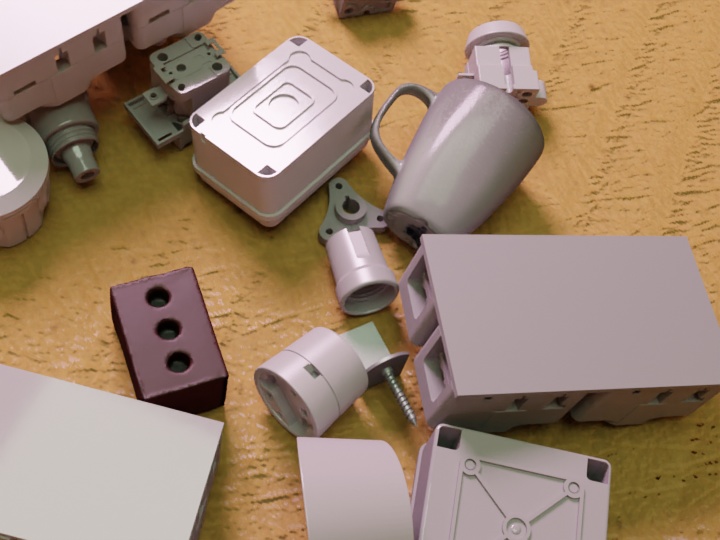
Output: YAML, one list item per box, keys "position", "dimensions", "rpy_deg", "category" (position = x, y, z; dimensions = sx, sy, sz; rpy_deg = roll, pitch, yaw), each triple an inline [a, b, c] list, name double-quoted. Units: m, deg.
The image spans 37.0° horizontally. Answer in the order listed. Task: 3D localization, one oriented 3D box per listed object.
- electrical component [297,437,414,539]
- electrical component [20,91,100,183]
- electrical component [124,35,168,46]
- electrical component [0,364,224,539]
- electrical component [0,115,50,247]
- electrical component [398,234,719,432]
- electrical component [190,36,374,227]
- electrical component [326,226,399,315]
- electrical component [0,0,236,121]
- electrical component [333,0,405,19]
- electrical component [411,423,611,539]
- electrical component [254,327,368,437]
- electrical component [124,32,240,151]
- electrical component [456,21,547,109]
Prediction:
- position: [-0.009, 0.140, 0.589]
  dimensions: [0.064, 0.099, 0.099]
  rpy_deg: [-1, 62, -17]
  category: "electrical component"
- position: [-0.193, -0.088, 0.712]
  dimensions: [0.048, 0.048, 0.062]
  rpy_deg: [-23, 75, -20]
  category: "electrical component"
- position: [-0.174, -0.203, 0.769]
  dimensions: [0.089, 0.055, 0.050]
  rpy_deg: [19, 61, 1]
  category: "electrical component"
- position: [-0.160, 0.116, 0.597]
  dimensions: [0.150, 0.061, 0.089]
  rpy_deg: [15, 61, -1]
  category: "electrical component"
- position: [-0.237, -0.056, 0.683]
  dimensions: [0.080, 0.051, 0.080]
  rpy_deg: [4, 62, -7]
  category: "electrical component"
- position: [0.126, 0.039, 0.673]
  dimensions: [0.186, 0.060, 0.105]
  rpy_deg: [0, 60, -18]
  category: "electrical component"
- position: [-0.051, -0.093, 0.725]
  dimensions: [0.078, 0.057, 0.113]
  rpy_deg: [36, 62, 19]
  category: "electrical component"
- position: [0.000, 0.000, 0.699]
  dimensions: [0.040, 0.040, 0.046]
  rpy_deg: [-11, 58, -15]
  category: "electrical component"
- position: [-0.176, -0.187, 0.695]
  dimensions: [0.186, 0.060, 0.105]
  rpy_deg: [-34, 75, -19]
  category: "electrical component"
- position: [0.000, -0.228, 0.818]
  dimensions: [0.066, 0.048, 0.055]
  rpy_deg: [-12, 72, -15]
  category: "electrical component"
- position: [0.083, 0.156, 0.618]
  dimensions: [0.109, 0.056, 0.108]
  rpy_deg: [13, 61, -2]
  category: "electrical component"
- position: [-0.028, 0.067, 0.650]
  dimensions: [0.055, 0.055, 0.047]
  rpy_deg: [44, 60, 14]
  category: "electrical component"
- position: [-0.115, -0.123, 0.732]
  dimensions: [0.081, 0.063, 0.042]
  rpy_deg: [-33, 72, -23]
  category: "electrical component"
- position: [0.103, -0.149, 0.792]
  dimensions: [0.066, 0.048, 0.055]
  rpy_deg: [0, 70, -9]
  category: "electrical component"
